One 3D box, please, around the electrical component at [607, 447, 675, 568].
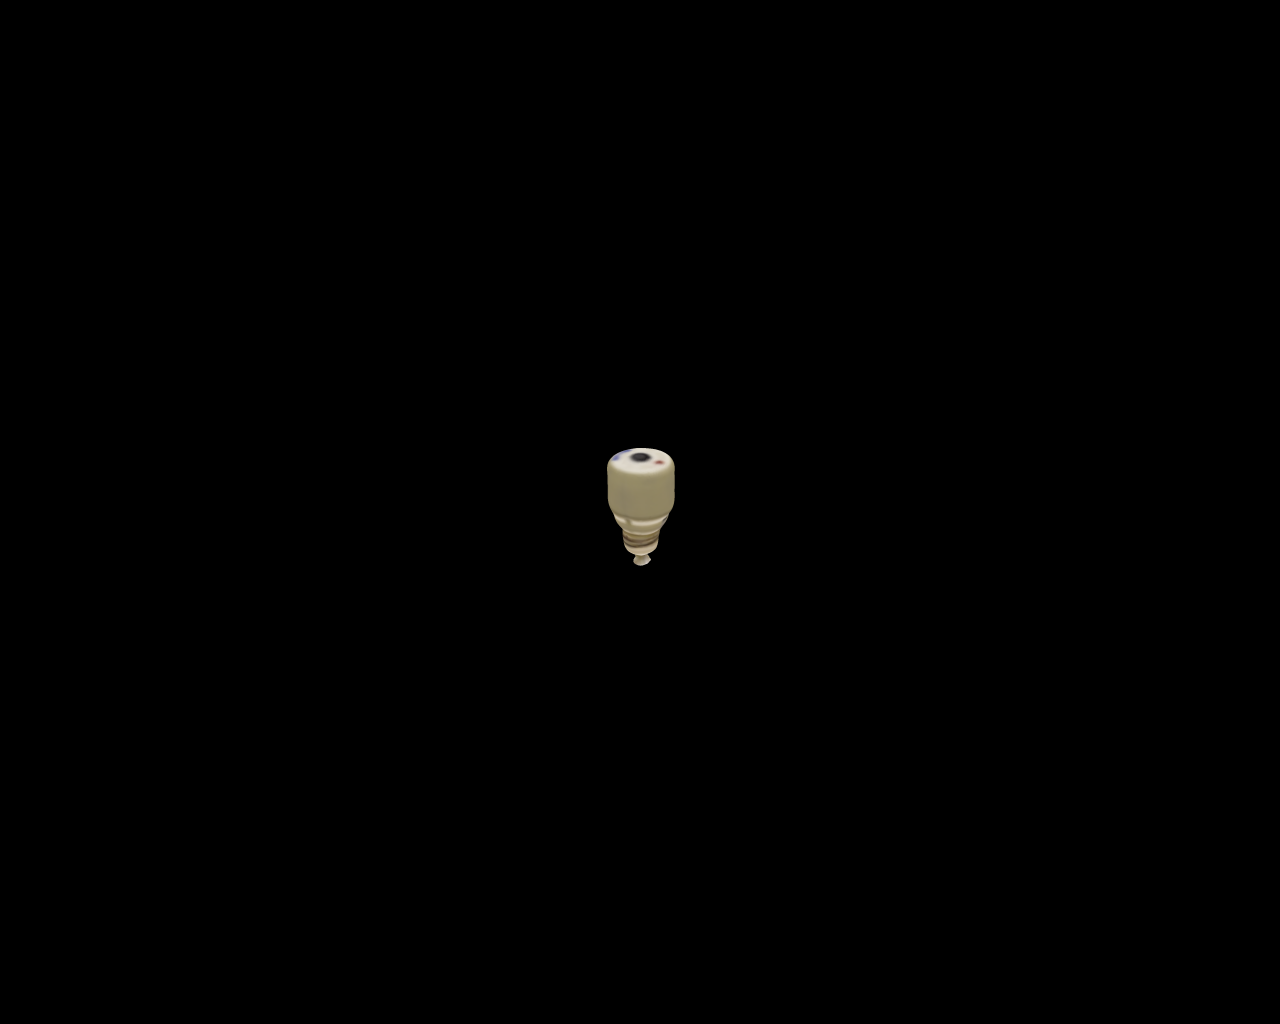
[{"bbox_3d":[0.001,-0.003,0.650,0.040,0.078,0.040,0,28,0],"label":"electrical component"}]
